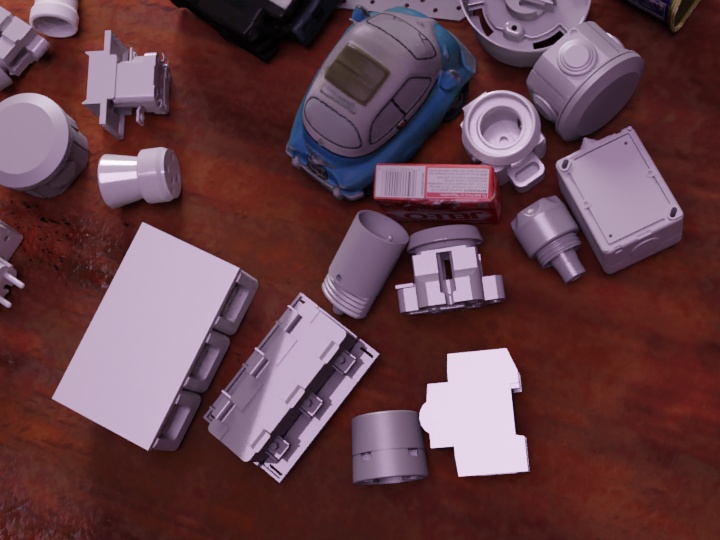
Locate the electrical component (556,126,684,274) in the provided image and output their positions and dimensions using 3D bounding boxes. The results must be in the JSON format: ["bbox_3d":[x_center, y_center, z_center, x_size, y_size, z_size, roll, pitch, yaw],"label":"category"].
[{"bbox_3d":[0.187,-0.054,0.788,0.062,0.061,0.096,-26,67,5],"label":"electrical component"}]

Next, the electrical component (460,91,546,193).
[{"bbox_3d":[0.108,-0.101,0.812,0.058,0.057,0.078,-35,74,3],"label":"electrical component"}]

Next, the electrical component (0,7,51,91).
[{"bbox_3d":[-0.307,-0.188,0.919,0.066,0.048,0.055,34,79,16],"label":"electrical component"}]

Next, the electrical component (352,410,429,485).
[{"bbox_3d":[0.021,0.130,0.785,0.055,0.055,0.047,-8,74,10],"label":"electrical component"}]

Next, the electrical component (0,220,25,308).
[{"bbox_3d":[-0.308,0.002,0.880,0.076,0.047,0.083,32,86,15],"label":"electrical component"}]

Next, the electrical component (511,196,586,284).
[{"bbox_3d":[0.143,-0.020,0.795,0.043,0.043,0.062,-31,76,4],"label":"electrical component"}]

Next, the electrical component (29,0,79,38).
[{"bbox_3d":[-0.260,-0.229,0.921,0.040,0.040,0.046,-1,73,11],"label":"electrical component"}]

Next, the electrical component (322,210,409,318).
[{"bbox_3d":[0.000,0.000,0.813,0.043,0.043,0.081,36,118,16],"label":"electrical component"}]

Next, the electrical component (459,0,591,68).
[{"bbox_3d":[0.127,-0.207,0.825,0.099,0.064,0.099,-2,78,11],"label":"electrical component"}]

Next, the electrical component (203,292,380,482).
[{"bbox_3d":[-0.055,0.086,0.803,0.079,0.063,0.121,37,88,16],"label":"electrical component"}]

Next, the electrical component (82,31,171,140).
[{"bbox_3d":[-0.191,-0.153,0.891,0.064,0.042,0.081,-1,79,8],"label":"electrical component"}]

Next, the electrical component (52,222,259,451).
[{"bbox_3d":[-0.154,0.053,0.830,0.089,0.061,0.150,25,85,15],"label":"electrical component"}]

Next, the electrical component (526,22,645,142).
[{"bbox_3d":[0.166,-0.139,0.796,0.080,0.080,0.051,-41,68,1],"label":"electrical component"}]

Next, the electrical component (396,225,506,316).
[{"bbox_3d":[0.066,0.000,0.800,0.078,0.058,0.057,-9,80,9],"label":"electrical component"}]

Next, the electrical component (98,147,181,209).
[{"bbox_3d":[-0.178,-0.075,0.870,0.055,0.045,0.045,-6,78,10],"label":"electrical component"}]

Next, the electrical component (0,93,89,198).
[{"bbox_3d":[-0.270,-0.101,0.891,0.080,0.051,0.080,-2,78,11],"label":"electrical component"}]
